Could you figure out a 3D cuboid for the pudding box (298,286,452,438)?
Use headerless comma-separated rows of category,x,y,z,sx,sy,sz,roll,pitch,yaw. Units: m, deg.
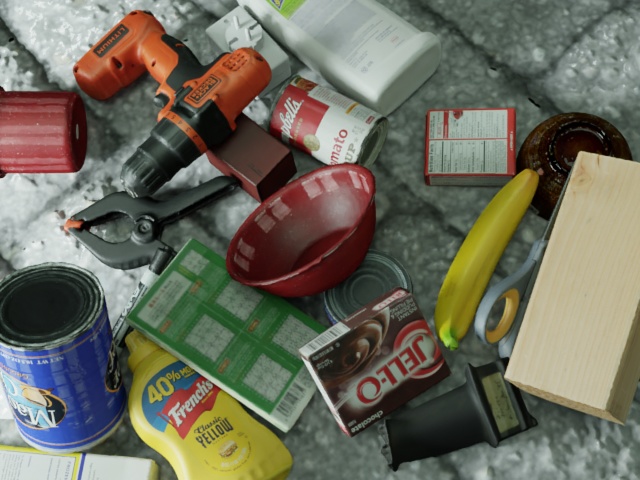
pudding box,0.049,0.108,0.952,0.113,0.039,0.090,-30,106,-8

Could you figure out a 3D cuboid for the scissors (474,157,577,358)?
scissors,0.186,0.015,0.954,0.016,0.096,0.202,18,99,45

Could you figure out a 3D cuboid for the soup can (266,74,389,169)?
soup can,0.008,-0.111,1.050,0.102,0.068,0.068,28,74,14

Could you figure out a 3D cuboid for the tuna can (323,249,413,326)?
tuna can,0.045,0.053,1.002,0.086,0.034,0.086,-2,69,4

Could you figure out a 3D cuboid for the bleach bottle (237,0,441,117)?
bleach bottle,0.000,-0.235,1.102,0.102,0.068,0.251,-43,69,-12

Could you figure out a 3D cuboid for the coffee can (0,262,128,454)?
coffee can,-0.229,0.104,0.934,0.103,0.140,0.103,-1,42,1

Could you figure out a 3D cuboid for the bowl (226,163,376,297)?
bowl,-0.007,0.001,0.990,0.162,0.055,0.162,-26,31,16

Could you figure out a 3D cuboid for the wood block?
wood block,0.241,0.042,0.913,0.091,0.090,0.206,15,81,30

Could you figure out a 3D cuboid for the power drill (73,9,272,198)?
power drill,-0.163,-0.141,1.053,0.184,0.057,0.188,-45,54,-13

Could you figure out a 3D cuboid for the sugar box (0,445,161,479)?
sugar box,-0.237,0.235,0.953,0.176,0.048,0.093,6,70,4

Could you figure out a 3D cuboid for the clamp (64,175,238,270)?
clamp,-0.160,-0.017,1.044,0.171,0.039,0.120,13,72,6

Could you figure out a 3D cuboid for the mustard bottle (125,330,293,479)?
mustard bottle,-0.116,0.157,0.962,0.096,0.058,0.192,-31,67,-24

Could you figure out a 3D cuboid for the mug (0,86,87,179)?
mug,-0.280,-0.114,1.074,0.081,0.093,0.117,0,33,0

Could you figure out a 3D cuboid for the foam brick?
foam brick,-0.070,-0.082,1.055,0.078,0.051,0.053,40,78,17

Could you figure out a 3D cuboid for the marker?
marker,-0.171,0.059,1.009,0.020,0.020,0.121,30,92,15

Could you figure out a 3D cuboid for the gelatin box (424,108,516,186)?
gelatin box,0.147,-0.091,1.048,0.089,0.030,0.073,0,69,10

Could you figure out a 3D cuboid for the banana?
banana,0.150,0.023,0.988,0.037,0.070,0.197,34,68,-18
